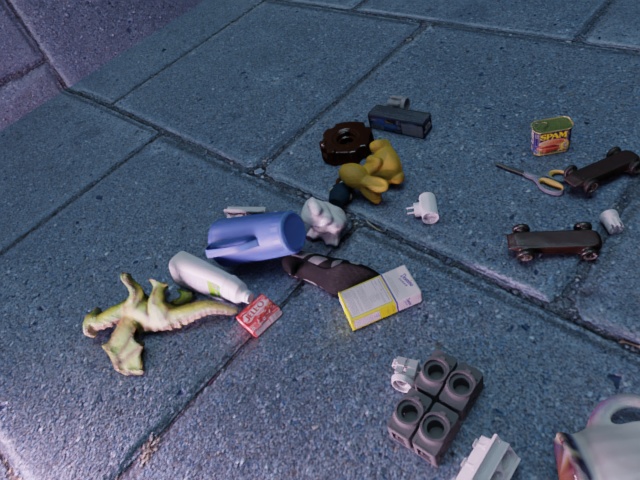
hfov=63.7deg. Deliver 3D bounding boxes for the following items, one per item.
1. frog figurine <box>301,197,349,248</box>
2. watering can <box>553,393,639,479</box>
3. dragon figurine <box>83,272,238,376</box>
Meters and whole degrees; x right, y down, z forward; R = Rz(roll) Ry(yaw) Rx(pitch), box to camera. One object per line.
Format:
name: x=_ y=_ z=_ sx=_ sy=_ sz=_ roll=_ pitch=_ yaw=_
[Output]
frog figurine: x=0.004 y=-0.068 z=1.353 sx=0.124 sy=0.156 sz=0.139 roll=-35 pitch=47 yaw=-16
watering can: x=0.498 y=0.403 z=0.779 sx=0.224 sy=0.101 sz=0.356 roll=-12 pitch=45 yaw=9
dragon figurine: x=-0.424 y=0.219 z=1.288 sx=0.411 sy=0.120 sz=0.246 roll=13 pitch=70 yaw=20
